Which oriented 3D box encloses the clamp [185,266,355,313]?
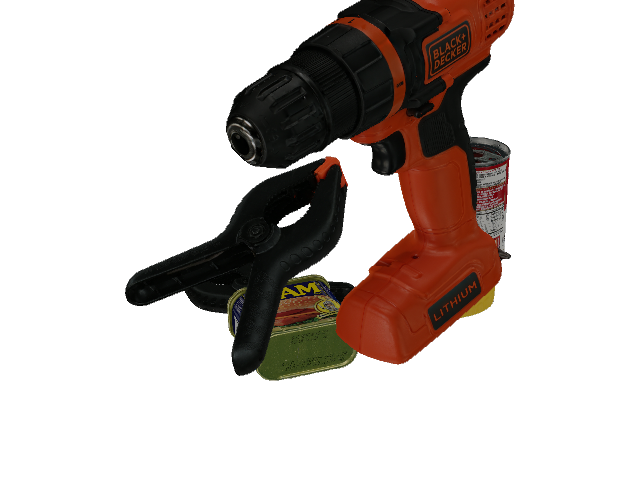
[{"bbox_3d":[-0.084,0.066,1.202,0.210,0.036,0.164,15,29,24],"label":"clamp"}]

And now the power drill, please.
[{"bbox_3d":[0.036,-0.031,0.546,0.057,0.188,0.184,26,47,38],"label":"power drill"}]

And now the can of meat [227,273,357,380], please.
[{"bbox_3d":[-0.025,0.080,0.973,0.102,0.057,0.084,-10,28,-17],"label":"can of meat"}]

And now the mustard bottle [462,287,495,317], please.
[{"bbox_3d":[0.147,-0.014,1.138,0.096,0.192,0.058,-8,23,-25],"label":"mustard bottle"}]

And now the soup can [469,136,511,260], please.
[{"bbox_3d":[0.131,-0.033,0.943,0.068,0.102,0.068,-1,25,0],"label":"soup can"}]

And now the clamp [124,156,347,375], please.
[{"bbox_3d":[-0.050,0.005,0.727,0.120,0.171,0.039,23,-32,25],"label":"clamp"}]
